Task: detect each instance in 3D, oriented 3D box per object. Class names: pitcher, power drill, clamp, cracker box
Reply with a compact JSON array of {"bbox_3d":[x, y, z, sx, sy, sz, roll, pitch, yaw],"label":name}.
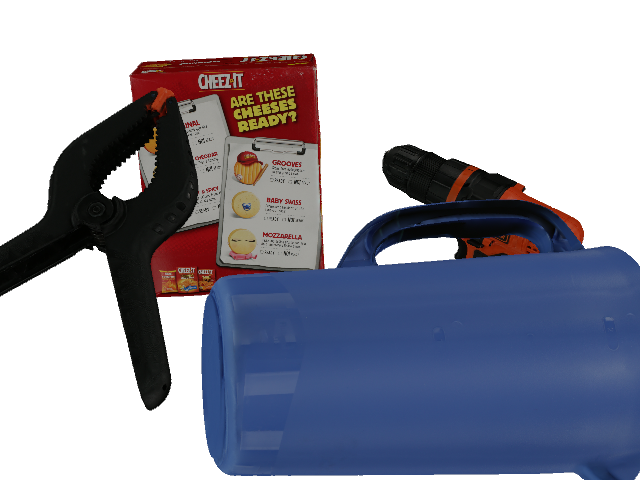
[{"bbox_3d":[0.057,0.062,0.606,0.242,0.145,0.149,0,17,-12],"label":"pitcher"},{"bbox_3d":[0.122,0.021,0.931,0.185,0.188,0.057,29,43,24],"label":"power drill"},{"bbox_3d":[-0.125,-0.002,0.649,0.165,0.209,0.036,22,-27,15],"label":"clamp"},{"bbox_3d":[-0.080,-0.059,0.984,0.164,0.214,0.072,-3,21,0],"label":"cracker box"}]
